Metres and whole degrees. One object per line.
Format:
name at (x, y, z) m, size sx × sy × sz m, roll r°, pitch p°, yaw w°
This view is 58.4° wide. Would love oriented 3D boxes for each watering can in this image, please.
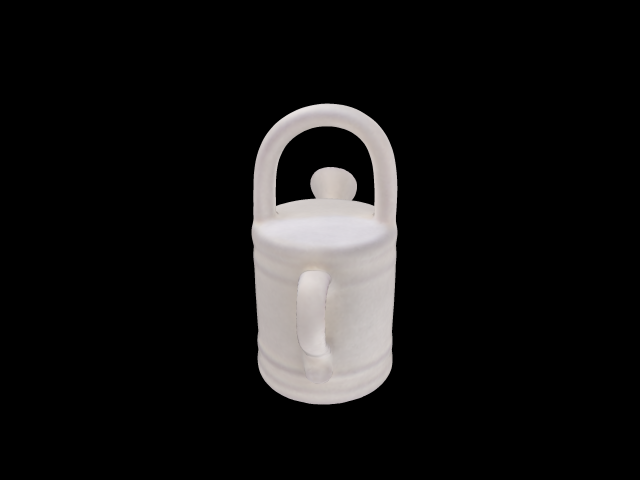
watering can at (0.001, 0.001, 0.400) m, size 0.101 × 0.194 × 0.172 m, roll -7°, pitch 24°, yaw -15°
